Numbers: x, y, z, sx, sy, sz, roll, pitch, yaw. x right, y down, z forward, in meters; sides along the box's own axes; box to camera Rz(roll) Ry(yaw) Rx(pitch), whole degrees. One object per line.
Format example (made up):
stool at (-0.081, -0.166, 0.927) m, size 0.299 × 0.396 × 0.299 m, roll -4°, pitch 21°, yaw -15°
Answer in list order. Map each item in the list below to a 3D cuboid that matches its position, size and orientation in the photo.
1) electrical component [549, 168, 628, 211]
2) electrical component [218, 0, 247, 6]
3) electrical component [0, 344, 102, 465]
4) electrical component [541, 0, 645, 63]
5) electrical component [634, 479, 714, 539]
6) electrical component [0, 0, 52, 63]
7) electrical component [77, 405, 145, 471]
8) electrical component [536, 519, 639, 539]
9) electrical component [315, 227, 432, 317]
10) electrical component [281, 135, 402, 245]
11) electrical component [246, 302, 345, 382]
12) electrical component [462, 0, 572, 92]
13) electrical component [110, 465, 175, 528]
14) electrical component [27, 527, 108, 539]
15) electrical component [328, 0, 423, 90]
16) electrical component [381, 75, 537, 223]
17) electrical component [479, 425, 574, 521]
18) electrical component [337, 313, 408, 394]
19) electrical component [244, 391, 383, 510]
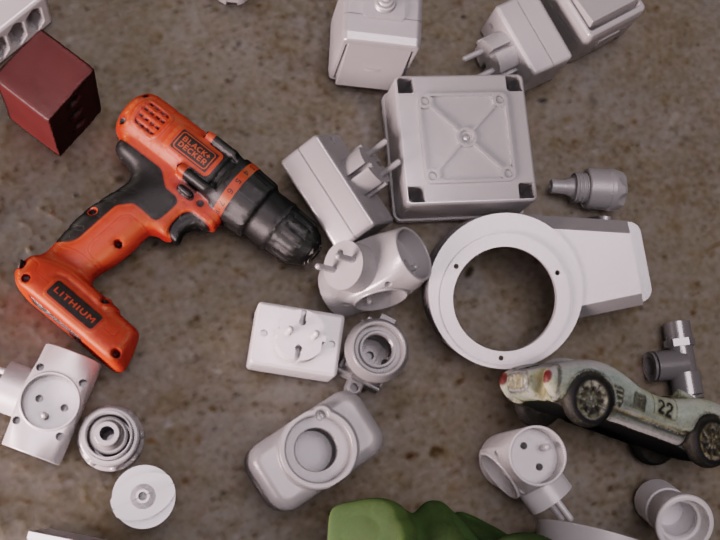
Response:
electrical component at (0.186, -0.067, 0.884) m, size 0.061 × 0.035 × 0.035 m, roll 3°, pitch 77°, yaw -7°
electrical component at (-0.102, -0.238, 0.865) m, size 0.040 × 0.046 × 0.040 m, roll 2°, pitch 77°, yaw -10°
electrical component at (-0.237, 0.089, 0.770) m, size 0.079 × 0.044 × 0.077 m, roll 22°, pitch 75°, yaw -5°
electrical component at (0.185, -0.237, 0.907) m, size 0.062 × 0.061 × 0.096 m, roll -29°, pitch 84°, yaw -15°
electrical component at (0.236, 0.184, 0.820) m, size 0.044 × 0.065 × 0.044 m, roll 0°, pitch 94°, yaw -5°
electrical component at (-0.295, -0.201, 0.823) m, size 0.076 × 0.047 × 0.083 m, roll 45°, pitch 74°, yaw 2°
electrical component at (-0.178, 0.118, 0.764) m, size 0.048 × 0.062 × 0.048 m, roll 2°, pitch 77°, yaw -9°
electrical component at (0.177, 0.217, 0.787) m, size 0.099 × 0.099 × 0.064 m, roll 8°, pitch 83°, yaw -8°
electrical component at (0.000, 0.000, 0.797) m, size 0.079 × 0.077 × 0.044 m, roll 14°, pitch 56°, yaw -51°
electrical component at (-0.003, -0.071, 0.828) m, size 0.076 × 0.047 × 0.083 m, roll -35°, pitch 84°, yaw 21°
electrical component at (-0.046, 0.051, 0.795) m, size 0.066 × 0.076 × 0.047 m, roll 10°, pitch 76°, yaw -8°
electrical component at (0.122, -0.181, 0.891) m, size 0.077 × 0.047 × 0.065 m, roll -27°, pitch 83°, yaw -14°
electrical component at (-0.151, 0.158, 0.751) m, size 0.043 × 0.081 × 0.043 m, roll 2°, pitch 77°, yaw -9°
electrical component at (-0.132, 0.224, 0.727) m, size 0.186 × 0.105 × 0.060 m, roll 13°, pitch 76°, yaw -7°
electrical component at (0.012, -0.186, 0.847) m, size 0.062 × 0.096 × 0.061 m, roll 5°, pitch 77°, yaw -9°
electrical component at (0.078, -0.097, 0.860) m, size 0.109 × 0.056 × 0.108 m, roll -3°, pitch 78°, yaw -10°
electrical component at (0.131, 0.155, 0.802) m, size 0.044 × 0.077 × 0.079 m, roll -35°, pitch 86°, yaw -16°
electrical component at (0.010, 0.063, 0.813) m, size 0.048 × 0.055 × 0.066 m, roll 27°, pitch 75°, yaw -3°
electrical component at (-0.034, 0.132, 0.788) m, size 0.095 × 0.059 × 0.053 m, roll -32°, pitch 85°, yaw -15°
